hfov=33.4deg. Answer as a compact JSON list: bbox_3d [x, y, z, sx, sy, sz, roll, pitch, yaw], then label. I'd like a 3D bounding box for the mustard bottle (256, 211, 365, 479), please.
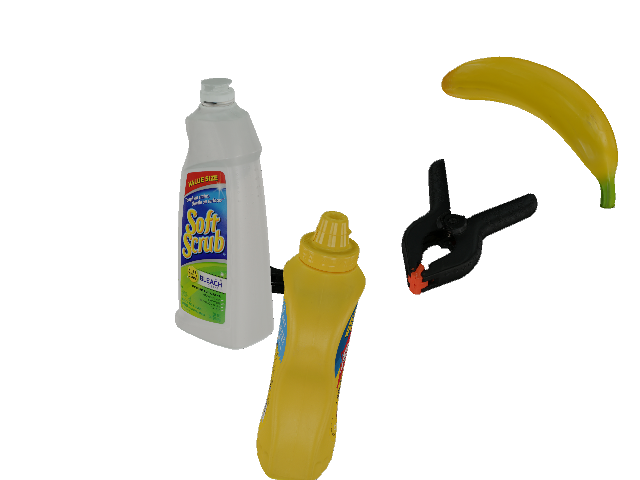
[{"bbox_3d":[-0.005,0.069,0.756,0.058,0.192,0.096,10,24,3],"label":"mustard bottle"}]

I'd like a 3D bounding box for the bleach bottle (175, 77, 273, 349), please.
[{"bbox_3d":[-0.096,-0.028,1.003,0.103,0.251,0.067,18,29,39],"label":"bleach bottle"}]

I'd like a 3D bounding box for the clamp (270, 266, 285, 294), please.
[{"bbox_3d":[-0.084,0.049,1.206,0.210,0.036,0.164,18,24,29],"label":"clamp"}]

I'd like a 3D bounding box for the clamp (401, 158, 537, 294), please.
[{"bbox_3d":[0.128,-0.017,1.083,0.120,0.039,0.171,28,52,31],"label":"clamp"}]

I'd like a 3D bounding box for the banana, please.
[{"bbox_3d":[0.168,-0.104,0.842,0.037,0.070,0.198,3,32,-43],"label":"banana"}]
